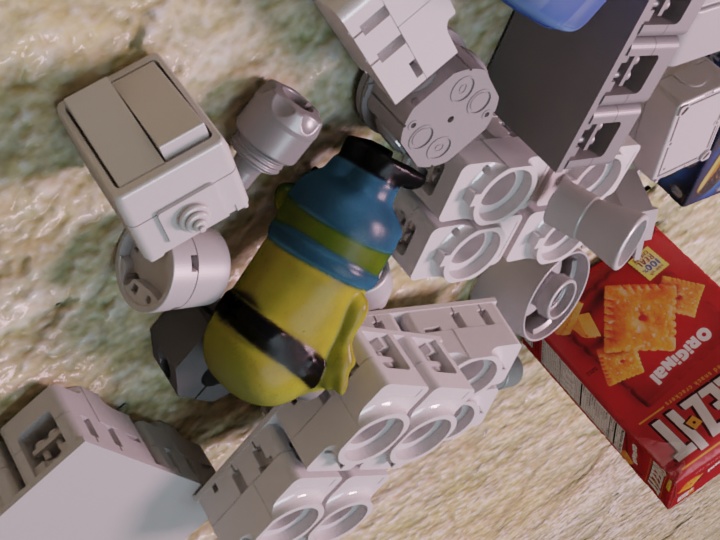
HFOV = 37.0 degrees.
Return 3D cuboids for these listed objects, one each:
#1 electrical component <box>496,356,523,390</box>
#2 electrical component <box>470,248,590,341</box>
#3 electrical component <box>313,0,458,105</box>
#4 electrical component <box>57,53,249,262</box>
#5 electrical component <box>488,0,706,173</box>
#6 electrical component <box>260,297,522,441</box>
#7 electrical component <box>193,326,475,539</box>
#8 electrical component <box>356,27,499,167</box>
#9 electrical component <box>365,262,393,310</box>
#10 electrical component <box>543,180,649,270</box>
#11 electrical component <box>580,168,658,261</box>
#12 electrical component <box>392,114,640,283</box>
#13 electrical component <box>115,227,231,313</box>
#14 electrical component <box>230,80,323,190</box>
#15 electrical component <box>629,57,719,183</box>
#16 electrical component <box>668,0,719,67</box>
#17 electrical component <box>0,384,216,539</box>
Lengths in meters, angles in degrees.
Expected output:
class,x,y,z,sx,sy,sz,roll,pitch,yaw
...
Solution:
class,x,y,z,sx,sy,sz,roll,pitch,yaw
electrical component,0.125,0.098,1.022,0.065,0.044,0.044,-8,137,-47
electrical component,0.152,0.012,0.941,0.099,0.064,0.099,-32,141,-31
electrical component,0.014,-0.145,0.596,0.056,0.050,0.089,-40,148,2
electrical component,-0.103,-0.056,0.545,0.062,0.096,0.061,-31,147,-11
electrical component,0.151,-0.150,0.690,0.062,0.089,0.150,-11,138,-37
electrical component,0.026,0.088,0.860,0.186,0.060,0.105,-5,136,-27
electrical component,-0.017,0.128,0.765,0.105,0.060,0.186,11,127,-50
electrical component,0.042,-0.108,0.670,0.080,0.051,0.080,-26,146,-19
electrical component,0.000,0.000,0.770,0.043,0.043,0.062,-31,146,-13
electrical component,0.162,-0.034,0.751,0.044,0.065,0.044,-45,154,-28
electrical component,0.208,-0.049,0.895,0.064,0.081,0.042,-10,144,-3
electrical component,0.113,-0.057,0.796,0.186,0.060,0.105,-11,138,-37
electrical component,-0.111,-0.003,0.646,0.047,0.055,0.055,-2,133,-49
electrical component,-0.054,-0.075,0.622,0.062,0.043,0.043,-49,147,19
electrical component,0.241,-0.120,0.847,0.062,0.061,0.096,-24,145,-22
electrical component,0.232,-0.194,0.729,0.113,0.078,0.057,-21,147,-26
electrical component,-0.187,0.153,0.756,0.105,0.060,0.186,-41,148,4
